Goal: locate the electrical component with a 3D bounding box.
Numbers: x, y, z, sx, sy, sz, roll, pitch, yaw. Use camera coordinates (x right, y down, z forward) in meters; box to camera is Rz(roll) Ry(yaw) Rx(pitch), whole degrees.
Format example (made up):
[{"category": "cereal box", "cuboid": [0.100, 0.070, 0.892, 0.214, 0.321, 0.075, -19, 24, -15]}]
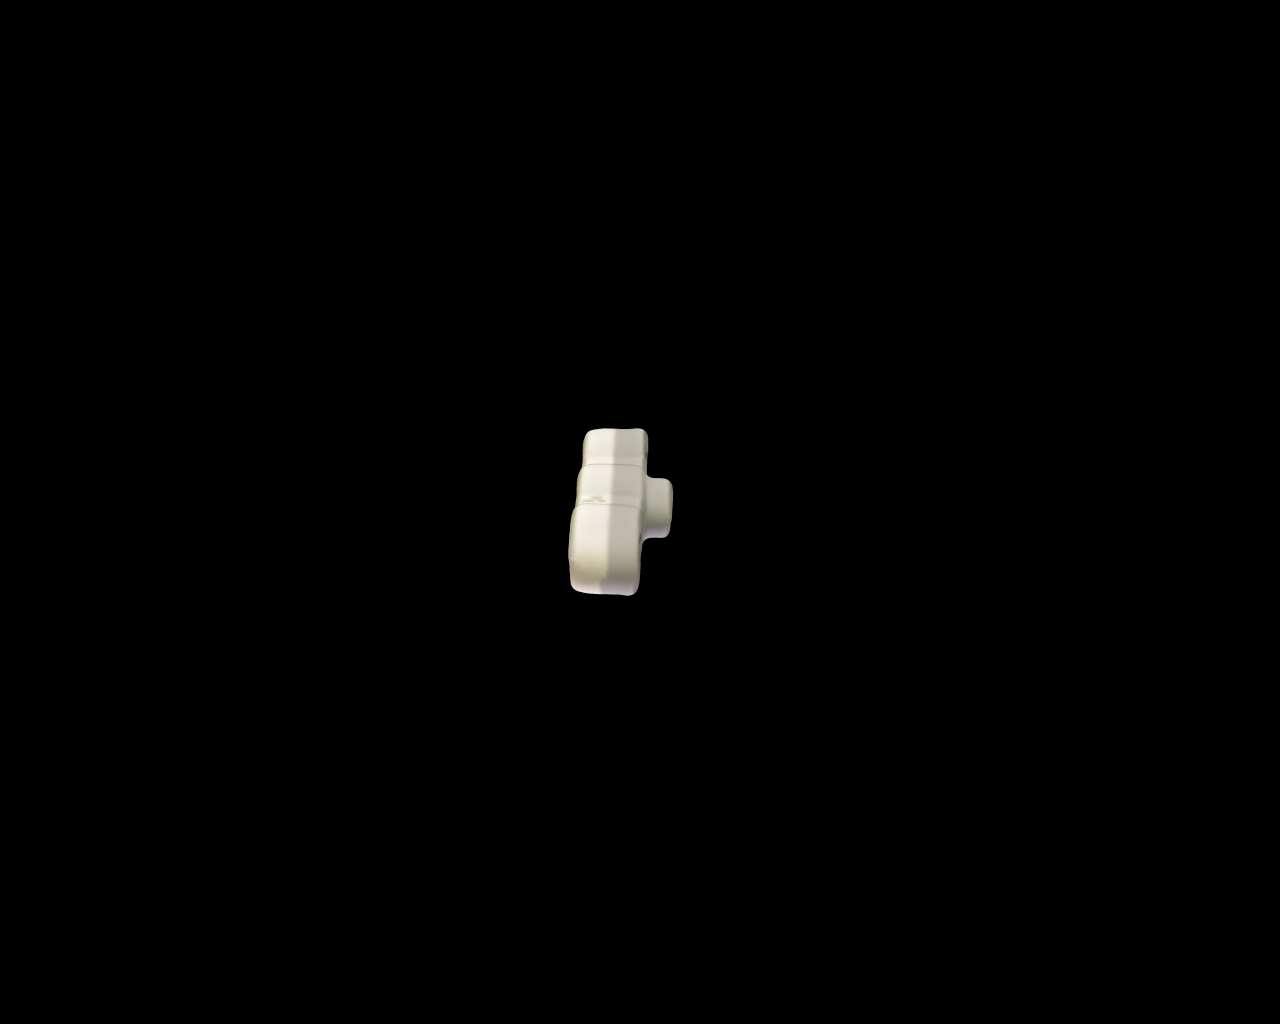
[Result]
[{"category": "electrical component", "cuboid": [0.001, -0.003, 0.650, 0.074, 0.052, 0.138, 1, 35, 2]}]
